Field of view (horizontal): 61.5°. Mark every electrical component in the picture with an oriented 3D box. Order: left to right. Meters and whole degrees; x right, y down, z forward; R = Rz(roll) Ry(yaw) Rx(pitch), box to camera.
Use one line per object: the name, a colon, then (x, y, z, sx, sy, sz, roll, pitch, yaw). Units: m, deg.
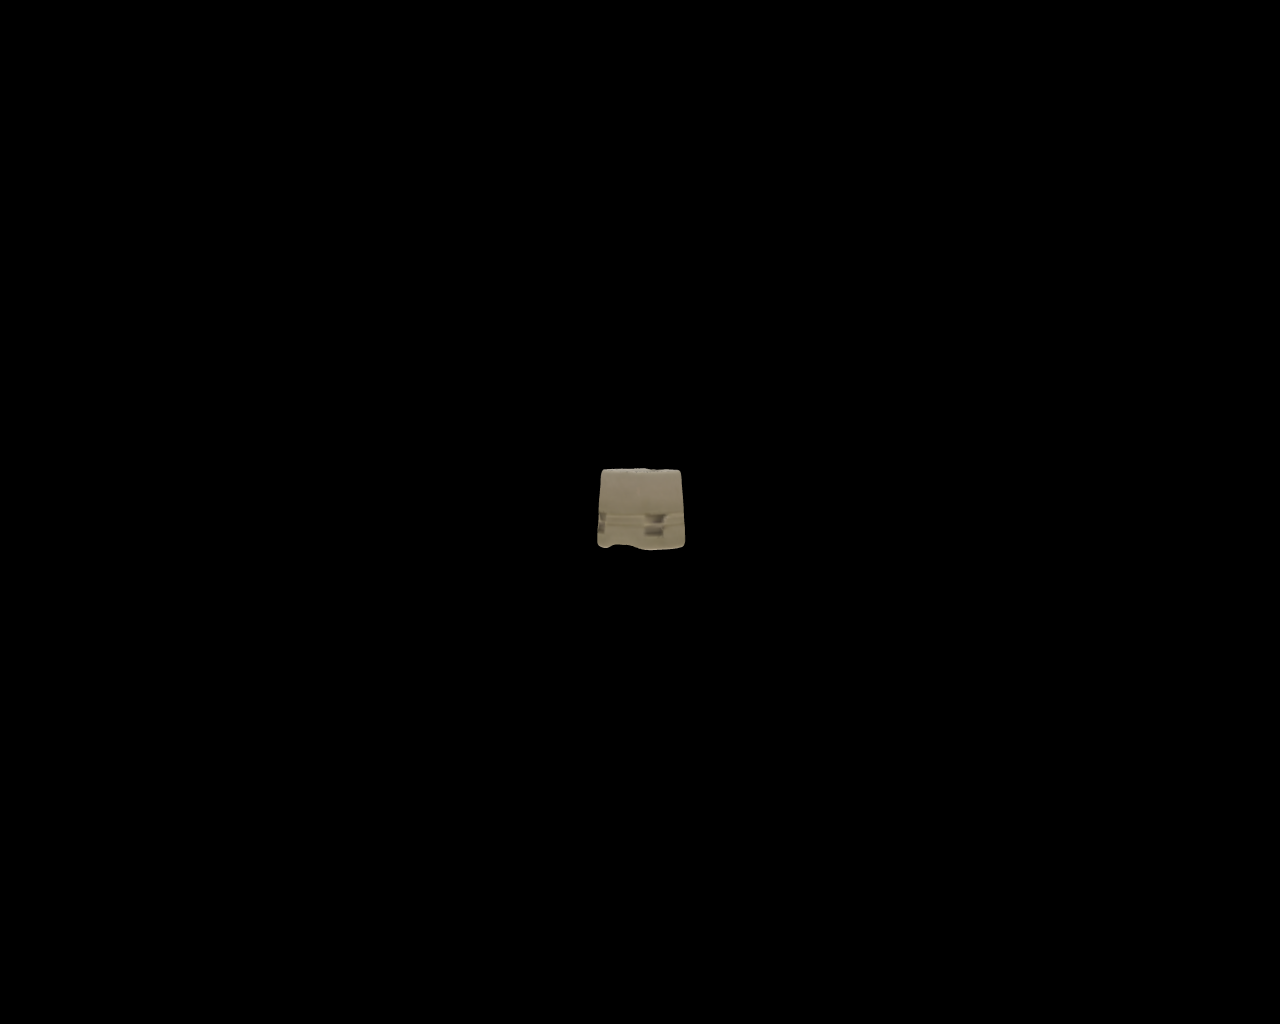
electrical component: (0.001, -0.003, 0.650, 0.055, 0.047, 0.055, 0, 5, 0)
